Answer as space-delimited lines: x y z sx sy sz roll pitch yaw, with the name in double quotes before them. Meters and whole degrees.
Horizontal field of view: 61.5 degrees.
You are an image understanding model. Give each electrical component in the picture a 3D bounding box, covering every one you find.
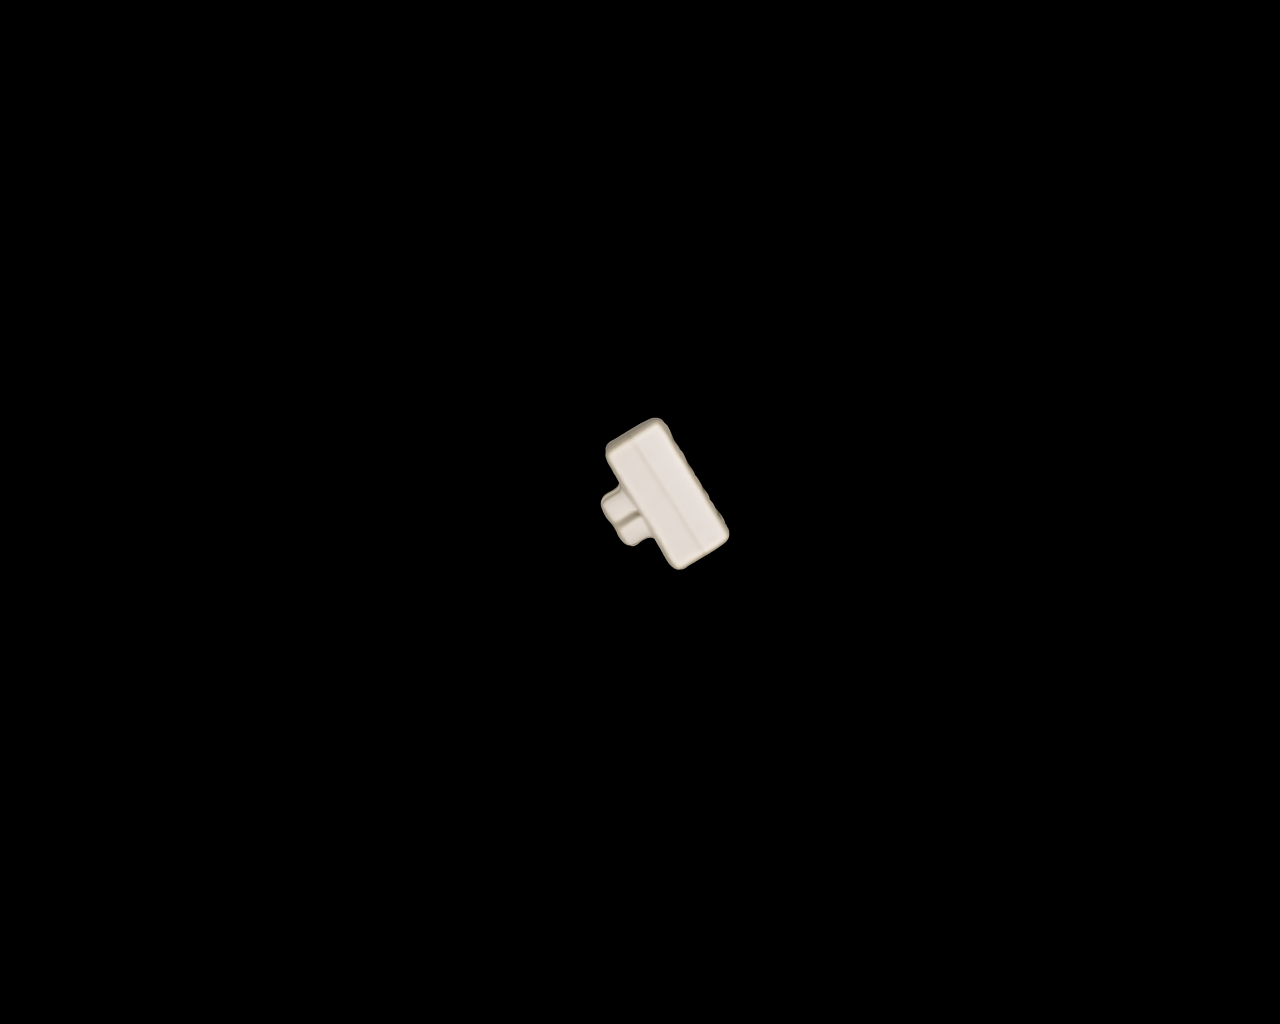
"electrical component" 0.001 -0.003 0.650 0.076 0.083 0.047 -31 8 5
